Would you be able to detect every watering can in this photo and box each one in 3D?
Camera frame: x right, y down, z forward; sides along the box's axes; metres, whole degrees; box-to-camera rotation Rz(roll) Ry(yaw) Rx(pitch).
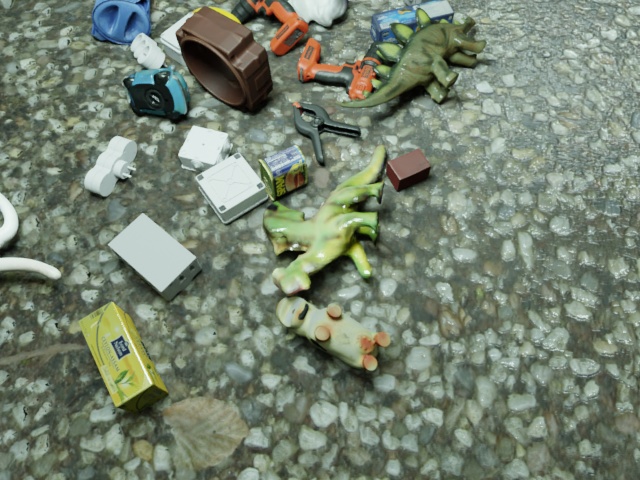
[{"bbox_3d":[-0.668,0.021,0.975,0.351,0.102,0.227,39,70,19],"label":"watering can"}]

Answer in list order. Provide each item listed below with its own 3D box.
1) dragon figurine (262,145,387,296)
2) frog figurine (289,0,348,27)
[{"bbox_3d":[0.003,-0.051,1.017,0.243,0.119,0.420,3,47,9],"label":"dragon figurine"},{"bbox_3d":[-0.012,-0.595,1.310,0.158,0.123,0.139,-38,74,22],"label":"frog figurine"}]
